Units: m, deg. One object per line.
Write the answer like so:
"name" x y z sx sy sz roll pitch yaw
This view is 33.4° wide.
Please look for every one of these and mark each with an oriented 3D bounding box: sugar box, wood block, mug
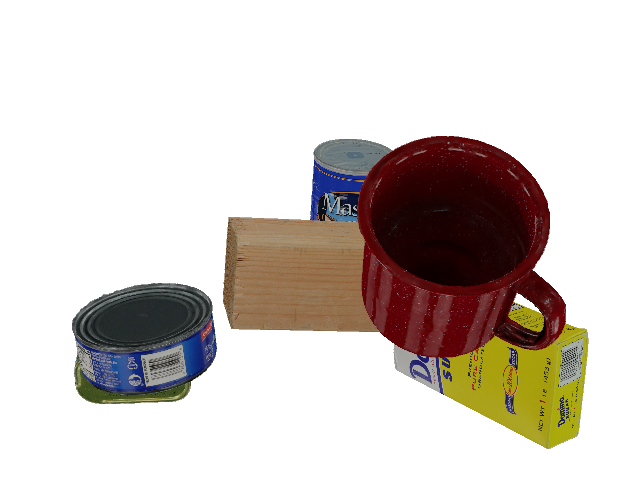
"sugar box" 0.134 0.092 0.879 0.048 0.093 0.176 -14 24 -40
"wood block" 0.013 0.034 1.045 0.206 0.091 0.090 3 15 -11
"mug" 0.073 0.014 0.541 0.117 0.093 0.081 34 -27 19

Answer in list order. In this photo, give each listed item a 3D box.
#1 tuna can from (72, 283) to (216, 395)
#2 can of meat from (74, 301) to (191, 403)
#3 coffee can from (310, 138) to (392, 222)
"tuna can" -0.107 0.060 0.656 0.086 0.034 0.086 -4 23 2
"can of meat" -0.159 0.096 0.922 0.102 0.057 0.084 -2 29 -4
"coffee can" 0.038 -0.044 1.338 0.103 0.140 0.103 3 27 -2
